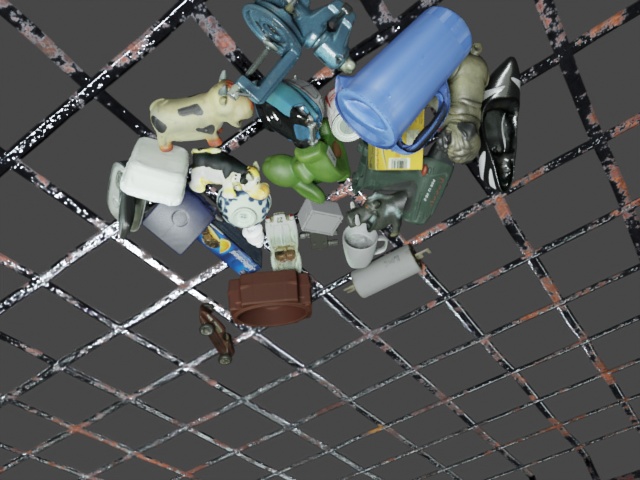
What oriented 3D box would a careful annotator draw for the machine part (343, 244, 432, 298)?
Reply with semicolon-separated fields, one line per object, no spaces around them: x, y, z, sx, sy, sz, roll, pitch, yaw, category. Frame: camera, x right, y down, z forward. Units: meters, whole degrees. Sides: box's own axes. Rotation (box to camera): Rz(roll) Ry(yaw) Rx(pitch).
0.167;0.078;1.350;0.243;0.079;0.079;-27;130;18;machine part

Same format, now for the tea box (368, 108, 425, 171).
0.145;-0.219;1.032;0.098;0.068;0.169;0;99;-7;tea box

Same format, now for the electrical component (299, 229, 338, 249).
-0.003;-0.004;1.290;0.094;0.021;0.063;-6;133;-3;electrical component

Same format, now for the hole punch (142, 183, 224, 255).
-0.289;-0.046;1.109;0.142;0.092;0.116;42;111;-11;hole punch

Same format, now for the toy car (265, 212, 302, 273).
-0.085;0.016;1.274;0.074;0.056;0.201;-6;133;-1;toy car

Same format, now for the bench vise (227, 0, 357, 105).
-0.057;-0.316;0.902;0.223;0.129;0.240;40;83;-27;bench vise

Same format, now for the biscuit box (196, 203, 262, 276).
-0.216;0.005;1.243;0.059;0.063;0.202;-29;129;20;biscuit box

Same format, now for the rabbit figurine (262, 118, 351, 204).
-0.031;-0.156;1.109;0.170;0.121;0.159;-12;142;28;rabbit figurine

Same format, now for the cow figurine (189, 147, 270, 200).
-0.182;-0.138;1.100;0.167;0.068;0.098;11;123;1;cow figurine

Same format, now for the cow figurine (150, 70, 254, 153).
-0.221;-0.241;1.007;0.195;0.085;0.127;-7;138;1;cow figurine

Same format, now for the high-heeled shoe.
0.362;-0.217;1.060;0.086;0.145;0.248;-5;134;-4;high-heeled shoe

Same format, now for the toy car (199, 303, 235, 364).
-0.275;0.250;1.442;0.053;0.089;0.201;-13;131;4;toy car

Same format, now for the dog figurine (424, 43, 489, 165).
0.270;-0.251;0.987;0.121;0.191;0.172;2;130;-9;dog figurine

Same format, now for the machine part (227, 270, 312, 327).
-0.121;0.150;1.327;0.201;0.087;0.201;-4;154;-4;machine part

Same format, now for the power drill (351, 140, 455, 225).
0.176;-0.155;1.124;0.207;0.086;0.231;8;105;-14;power drill

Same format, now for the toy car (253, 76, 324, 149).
-0.047;-0.249;0.998;0.103;0.162;0.109;-43;151;-22;toy car

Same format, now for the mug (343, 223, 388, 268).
0.105;0.018;1.293;0.110;0.081;0.107;-8;145;-8;mug

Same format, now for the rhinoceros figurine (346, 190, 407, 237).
0.153;-0.068;1.218;0.190;0.073;0.112;-20;133;10;rhinoceros figurine

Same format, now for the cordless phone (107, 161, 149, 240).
-0.386;-0.053;1.079;0.089;0.184;0.146;10;135;-23;cordless phone
